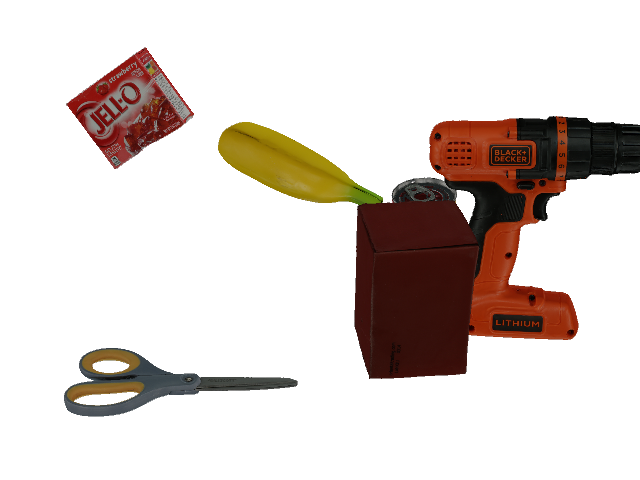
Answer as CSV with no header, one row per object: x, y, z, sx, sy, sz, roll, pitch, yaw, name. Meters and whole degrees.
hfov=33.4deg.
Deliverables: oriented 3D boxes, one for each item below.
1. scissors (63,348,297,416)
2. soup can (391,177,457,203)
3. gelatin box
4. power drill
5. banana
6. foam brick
-0.130,0.119,0.960,0.201,0.016,0.096,-8,31,-18,scissors
0.111,-0.007,1.135,0.068,0.102,0.068,-3,33,2,soup can
-0.169,-0.115,0.942,0.089,0.073,0.030,-28,15,26,gelatin box
0.183,-0.012,0.897,0.184,0.188,0.057,2,17,10,power drill
-0.036,-0.057,0.776,0.069,0.037,0.198,38,-5,-36,banana
0.047,0.024,0.542,0.053,0.078,0.051,-2,31,-6,foam brick
